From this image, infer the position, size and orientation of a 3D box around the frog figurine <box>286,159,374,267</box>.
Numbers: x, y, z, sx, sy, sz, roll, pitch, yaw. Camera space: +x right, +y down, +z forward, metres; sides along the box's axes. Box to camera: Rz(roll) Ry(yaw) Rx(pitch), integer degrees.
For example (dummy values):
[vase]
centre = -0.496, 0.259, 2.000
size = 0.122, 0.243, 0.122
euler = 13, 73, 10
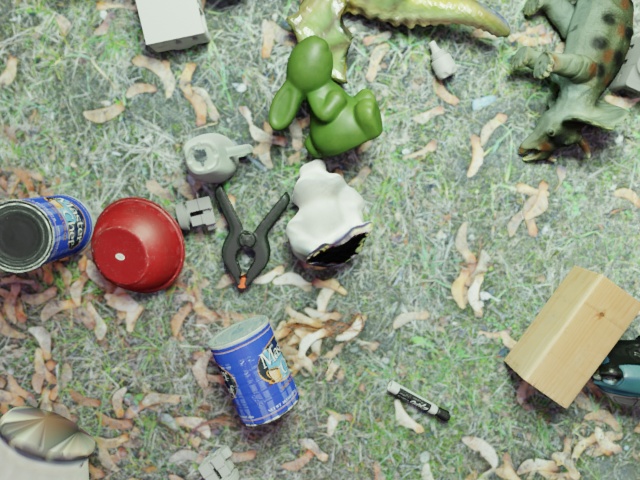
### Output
[frog figurine]
centre = 0.003, -0.042, 0.826
size = 0.137, 0.121, 0.162
euler = -35, 60, 9

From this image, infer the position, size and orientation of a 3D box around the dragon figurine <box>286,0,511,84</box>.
[dragon figurine]
centre = 0.067, -0.359, 0.805
size = 0.410, 0.124, 0.239
euler = 37, 110, -3

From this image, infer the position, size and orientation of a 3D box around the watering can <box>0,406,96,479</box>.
[watering can]
centre = -0.427, 0.406, 0.824
size = 0.347, 0.104, 0.224
euler = 23, 93, -3
